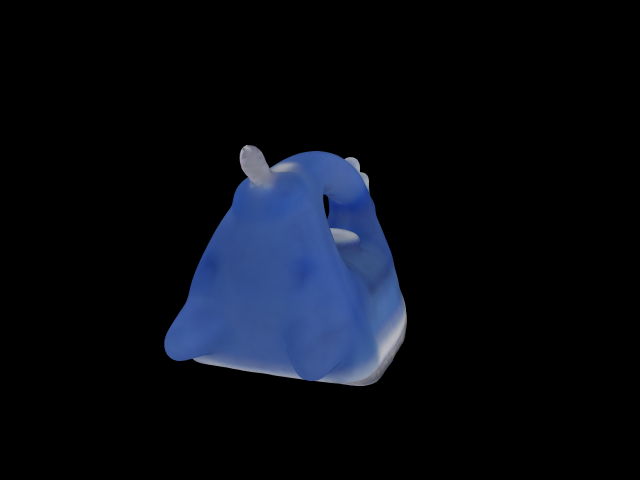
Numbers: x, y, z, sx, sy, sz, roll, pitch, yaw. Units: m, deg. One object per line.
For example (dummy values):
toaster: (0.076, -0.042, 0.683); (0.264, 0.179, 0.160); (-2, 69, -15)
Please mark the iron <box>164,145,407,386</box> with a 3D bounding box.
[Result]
iron: (0.004, 0.001, 0.400); (0.118, 0.141, 0.259); (4, 12, 20)
